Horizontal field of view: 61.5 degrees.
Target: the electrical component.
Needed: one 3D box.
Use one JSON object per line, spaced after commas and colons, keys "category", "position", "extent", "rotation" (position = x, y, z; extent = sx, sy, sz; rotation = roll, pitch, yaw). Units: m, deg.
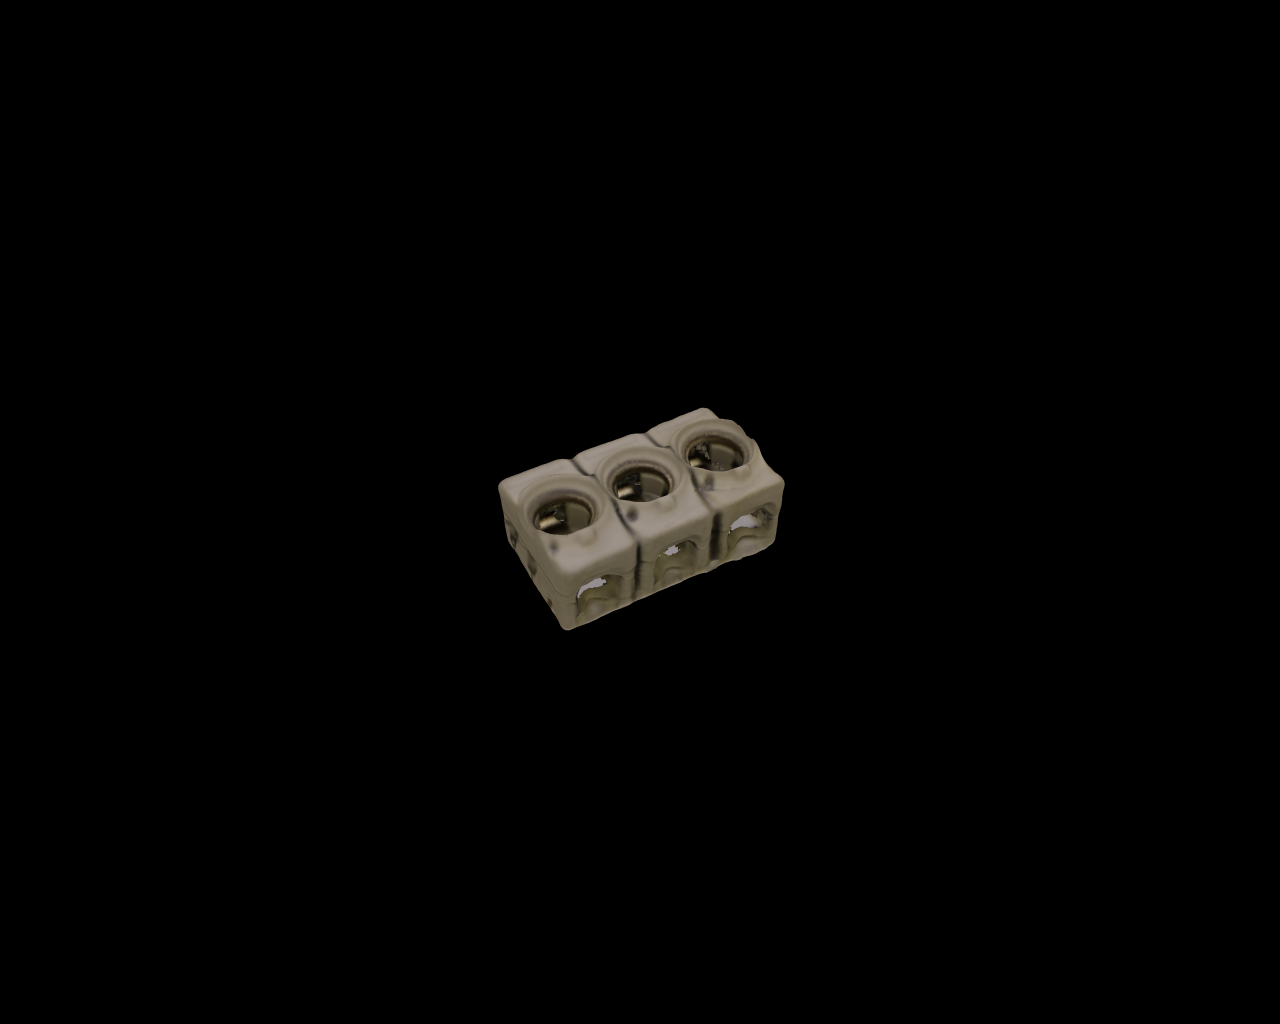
{"category": "electrical component", "position": [0.001, -0.003, 0.650], "extent": [0.150, 0.061, 0.089], "rotation": [-22, 49, -21]}
